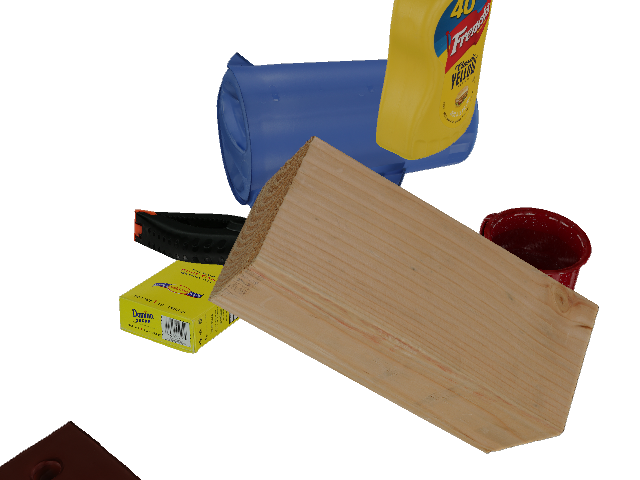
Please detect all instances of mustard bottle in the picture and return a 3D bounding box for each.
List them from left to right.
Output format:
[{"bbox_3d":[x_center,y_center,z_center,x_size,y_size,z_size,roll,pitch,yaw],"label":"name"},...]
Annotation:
[{"bbox_3d":[0.085,-0.155,0.746,0.058,0.192,0.096,30,47,26],"label":"mustard bottle"}]

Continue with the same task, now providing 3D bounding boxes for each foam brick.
[{"bbox_3d":[-0.107,0.131,0.481,0.078,0.051,0.052,28,46,36],"label":"foam brick"}]

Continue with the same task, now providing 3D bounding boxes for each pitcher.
[{"bbox_3d":[0.028,-0.104,1.039,0.242,0.149,0.145,-8,28,-16],"label":"pitcher"}]

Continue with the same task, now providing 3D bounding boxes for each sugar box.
[{"bbox_3d":[-0.118,0.051,1.111,0.093,0.048,0.176,16,31,25],"label":"sugar box"}]

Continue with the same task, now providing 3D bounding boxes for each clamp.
[{"bbox_3d":[-0.057,0.005,0.845,0.210,0.036,0.164,7,12,12],"label":"clamp"}]

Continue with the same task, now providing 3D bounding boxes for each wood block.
[{"bbox_3d":[0.050,0.038,0.647,0.206,0.090,0.090,30,-28,-12],"label":"wood block"}]

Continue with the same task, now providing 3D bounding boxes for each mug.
[{"bbox_3d":[0.179,0.023,0.956,0.093,0.081,0.117,-17,43,-26],"label":"mug"}]
